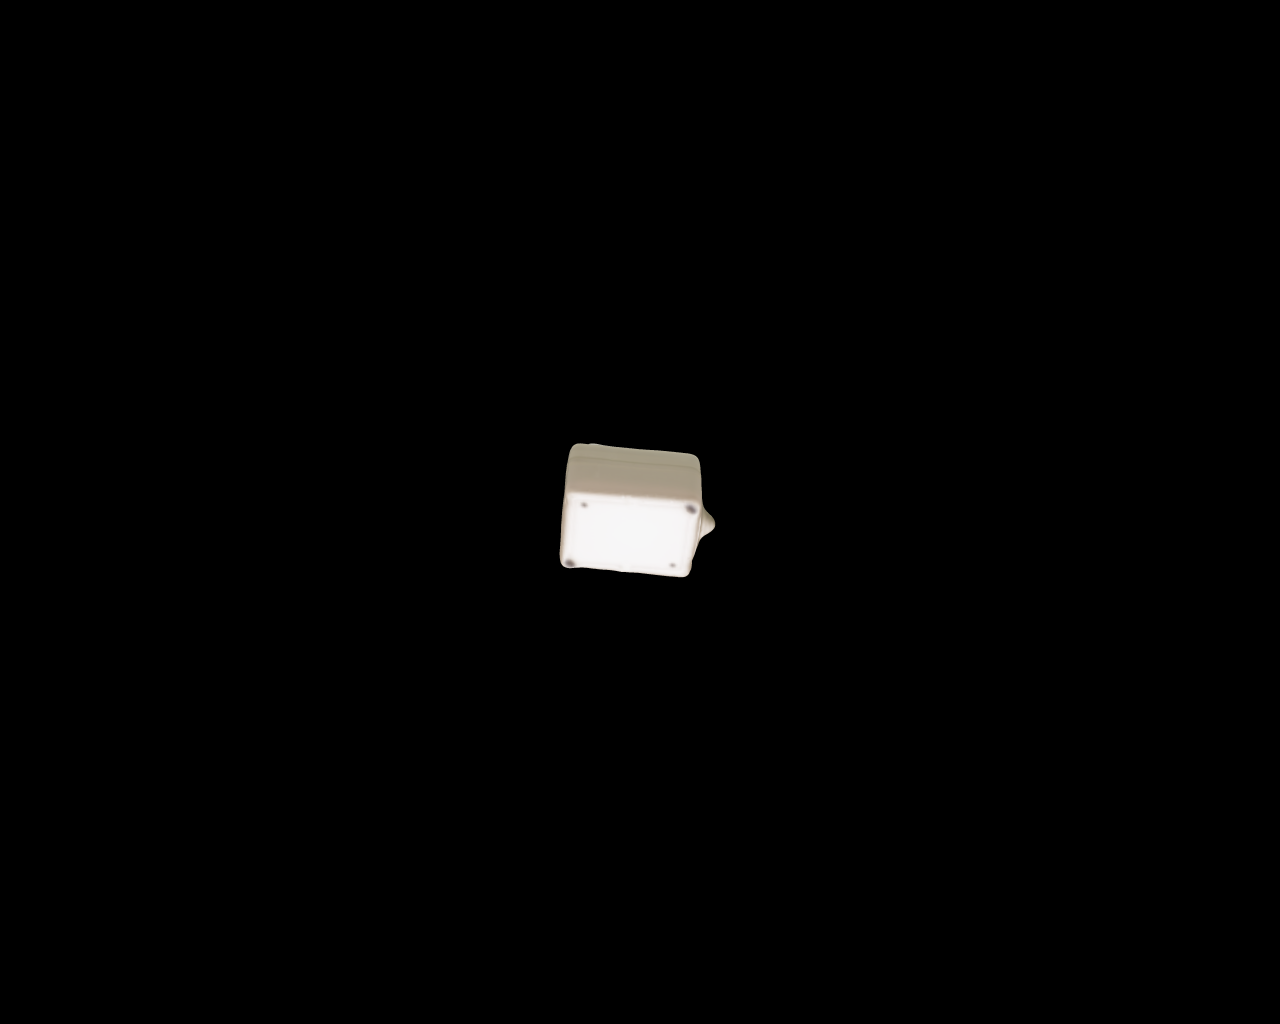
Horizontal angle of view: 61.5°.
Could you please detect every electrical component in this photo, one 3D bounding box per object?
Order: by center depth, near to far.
[{"bbox_3d":[0.001,-0.003,0.650,0.096,0.061,0.061,5,37,-4],"label":"electrical component"}]
